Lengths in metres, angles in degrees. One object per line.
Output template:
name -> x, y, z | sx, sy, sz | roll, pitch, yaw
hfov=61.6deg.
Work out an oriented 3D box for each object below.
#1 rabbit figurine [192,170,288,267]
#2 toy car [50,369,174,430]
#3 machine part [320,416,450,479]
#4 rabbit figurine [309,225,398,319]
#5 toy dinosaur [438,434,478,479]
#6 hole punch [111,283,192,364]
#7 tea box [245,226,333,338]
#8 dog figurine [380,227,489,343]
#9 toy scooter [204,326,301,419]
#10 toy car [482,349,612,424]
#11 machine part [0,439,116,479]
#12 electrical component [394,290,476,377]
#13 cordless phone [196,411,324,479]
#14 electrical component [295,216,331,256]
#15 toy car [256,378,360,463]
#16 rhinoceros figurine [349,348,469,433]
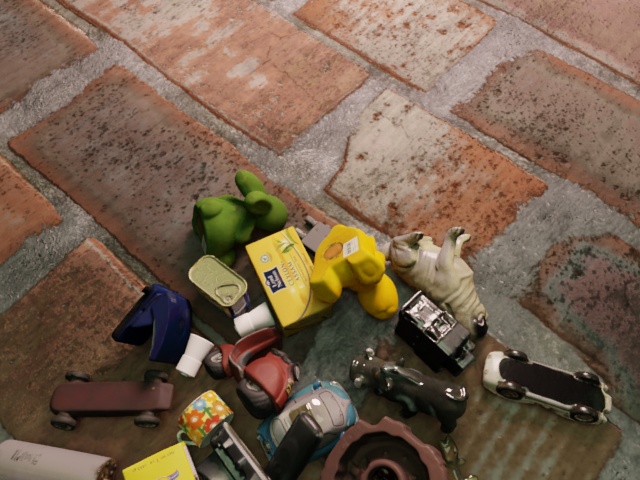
rabbit figurine -> -0.140, -0.051, 0.984 | 0.170, 0.159, 0.121 | -14, 53, -23
toy car -> -0.334, 0.257, 0.866 | 0.202, 0.053, 0.089 | -3, 52, 4
machine part -> 0.090, 0.337, 0.741 | 0.179, 0.056, 0.179 | -9, 65, 19
rabbit figurine -> 0.067, 0.065, 0.919 | 0.122, 0.173, 0.162 | -37, 27, 13
toy dinosaur -> 0.284, 0.485, 0.708 | 0.199, 0.105, 0.471 | -18, 63, -8
hole punch -> -0.258, 0.141, 0.886 | 0.092, 0.142, 0.116 | 31, 81, 17
tea box -> -0.054, 0.073, 0.949 | 0.098, 0.068, 0.170 | -25, 66, -12
dog figurine -> 0.196, 0.085, 0.931 | 0.172, 0.121, 0.190 | -10, 77, 33
toy scooter -> -0.093, 0.199, 0.866 | 0.135, 0.075, 0.184 | -33, 36, -28
toy car -> 0.365, 0.235, 0.866 | 0.202, 0.056, 0.073 | 17, 57, 8
machine part -> -0.402, 0.350, 0.804 | 0.243, 0.079, 0.079 | 9, 63, 5
electrical component -> 0.187, 0.158, 0.875 | 0.058, 0.114, 0.134 | -41, 68, -16
cordless phone -> -0.082, 0.296, 0.767 | 0.147, 0.088, 0.184 | 42, 109, 32
electrical component -> -0.002, -0.003, 1.013 | 0.094, 0.021, 0.063 | 36, 68, 18
toy car -> -0.019, 0.278, 0.823 | 0.162, 0.102, 0.109 | -23, 64, -13
rhinoceros figurine -> 0.135, 0.232, 0.837 | 0.191, 0.112, 0.073 | 14, 67, 31
